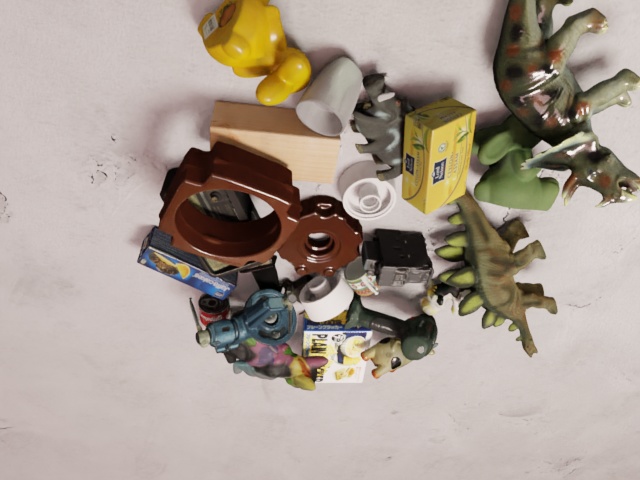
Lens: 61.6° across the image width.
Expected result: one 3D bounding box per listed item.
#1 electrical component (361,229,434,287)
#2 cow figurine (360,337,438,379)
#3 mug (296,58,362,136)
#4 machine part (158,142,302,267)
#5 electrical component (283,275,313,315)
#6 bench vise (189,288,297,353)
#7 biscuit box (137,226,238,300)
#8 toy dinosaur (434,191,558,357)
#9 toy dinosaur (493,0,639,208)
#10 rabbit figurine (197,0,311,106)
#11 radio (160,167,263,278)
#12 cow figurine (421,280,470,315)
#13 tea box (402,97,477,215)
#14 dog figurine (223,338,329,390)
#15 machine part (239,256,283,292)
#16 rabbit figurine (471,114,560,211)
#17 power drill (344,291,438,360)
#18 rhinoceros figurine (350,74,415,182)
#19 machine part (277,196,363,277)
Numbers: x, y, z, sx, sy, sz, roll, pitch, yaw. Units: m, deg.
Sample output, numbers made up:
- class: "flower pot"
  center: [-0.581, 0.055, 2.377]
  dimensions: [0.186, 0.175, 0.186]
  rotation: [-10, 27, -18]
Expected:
- class: "electrical component"
  center: [0.151, 0.036, 1.074]
  dimensions: [0.134, 0.115, 0.058]
  rotation: [3, 130, -8]
- class: "cow figurine"
  center: [0.195, 0.256, 1.267]
  dimensions: [0.127, 0.085, 0.195]
  rotation: [-38, 157, 24]
- class: "mug"
  center: [0.016, -0.225, 0.841]
  dimensions: [0.080, 0.107, 0.110]
  rotation: [37, 160, -24]
- class: "machine part"
  center: [-0.147, -0.053, 0.883]
  dimensions: [0.201, 0.087, 0.201]
  rotation: [18, 138, -24]
- class: "electrical component"
  center: [-0.036, 0.121, 1.190]
  dimensions: [0.078, 0.045, 0.102]
  rotation: [-29, 127, 23]
- class: "bench vise"
  center: [-0.130, 0.156, 1.081]
  dimensions: [0.223, 0.129, 0.240]
  rotation: [4, 155, -30]
- class: "biscuit box"
  center: [-0.266, 0.051, 1.102]
  dimensions: [0.202, 0.063, 0.059]
  rotation: [28, 127, -26]
- class: "toy dinosaur"
  center: [0.338, 0.048, 1.067]
  dimensions: [0.199, 0.105, 0.470]
  rotation: [-24, 107, 3]
- class: "toy dinosaur"
  center: [0.335, -0.233, 0.796]
  dimensions: [0.192, 0.131, 0.404]
  rotation: [-36, 97, 14]
- class: "rabbit figurine"
  center: [-0.070, -0.270, 0.777]
  dimensions: [0.122, 0.162, 0.173]
  rotation: [-43, 140, 16]
- class: "radio"
  center: [-0.189, -0.039, 1.015]
  dimensions: [0.131, 0.073, 0.229]
  rotation: [-14, 132, 10]
- class: "cow figurine"
  center: [0.295, 0.108, 1.178]
  dimensions: [0.167, 0.068, 0.098]
  rotation: [-21, 124, 11]
- class: "tea box"
  center: [0.194, -0.138, 0.893]
  dimensions: [0.098, 0.068, 0.169]
  rotation: [-29, 138, -22]
- class: "dog figurine"
  center: [-0.097, 0.264, 1.224]
  dimensions: [0.219, 0.108, 0.191]
  rotation: [11, 140, 23]
- class: "machine part"
  center: [-0.121, 0.072, 1.148]
  dimensions: [0.084, 0.039, 0.138]
  rotation: [-18, 129, 3]
- class: "rabbit figurine"
  center: [0.331, -0.149, 0.931]
  dimensions: [0.159, 0.121, 0.170]
  rotation: [5, 110, -11]
- class: "power drill"
  center: [0.159, 0.182, 1.188]
  dimensions: [0.207, 0.232, 0.086]
  rotation: [25, 104, 4]
- class: "rhinoceros figurine"
  center: [0.110, -0.185, 0.898]
  dimensions: [0.112, 0.073, 0.190]
  rotation: [-20, 131, 16]
- class: "machine part"
  center: [-0.002, -0.003, 1.071]
  dimensions: [0.179, 0.056, 0.179]
  rotation: [-2, 131, -2]
